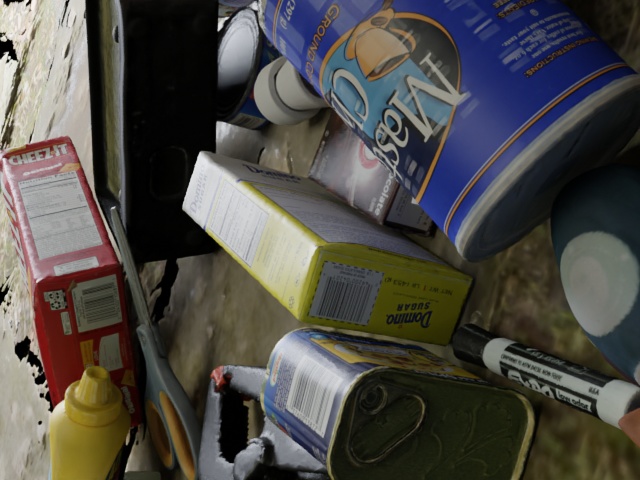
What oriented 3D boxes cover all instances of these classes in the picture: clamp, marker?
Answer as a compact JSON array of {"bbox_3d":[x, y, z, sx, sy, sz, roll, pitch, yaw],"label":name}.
[{"bbox_3d":[-0.021,0.130,0.617,0.165,0.036,0.210,-47,32,16],"label":"clamp"},{"bbox_3d":[0.098,0.058,0.473,0.121,0.020,0.020,18,95,60],"label":"marker"}]

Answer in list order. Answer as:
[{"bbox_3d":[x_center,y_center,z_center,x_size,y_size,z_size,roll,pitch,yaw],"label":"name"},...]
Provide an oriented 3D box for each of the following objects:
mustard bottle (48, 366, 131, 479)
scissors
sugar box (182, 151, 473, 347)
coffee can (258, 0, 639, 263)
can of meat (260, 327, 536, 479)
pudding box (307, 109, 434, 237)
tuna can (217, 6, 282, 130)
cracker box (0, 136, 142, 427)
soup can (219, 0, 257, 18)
[{"bbox_3d":[-0.177,0.174,0.803,0.096,0.058,0.192,-83,5,-60],"label":"mustard bottle"},{"bbox_3d":[-0.126,0.084,0.777,0.202,0.016,0.096,67,151,14],"label":"scissors"},{"bbox_3d":[-0.004,0.001,0.593,0.176,0.093,0.048,34,108,59],"label":"sugar box"},{"bbox_3d":[0.056,-0.076,0.456,0.140,0.102,0.103,50,128,18],"label":"coffee can"},{"bbox_3d":[0.032,0.079,0.495,0.084,0.102,0.057,23,99,62],"label":"can of meat"},{"bbox_3d":[0.044,-0.069,0.590,0.090,0.039,0.113,37,111,57],"label":"pudding box"},{"bbox_3d":[-0.051,-0.124,0.777,0.086,0.033,0.086,-29,55,52],"label":"tuna can"},{"bbox_3d":[-0.212,0.036,0.895,0.214,0.072,0.164,-125,27,-50],"label":"cracker box"},{"bbox_3d":[-0.056,-0.211,0.784,0.102,0.068,0.068,-13,68,57],"label":"soup can"}]
